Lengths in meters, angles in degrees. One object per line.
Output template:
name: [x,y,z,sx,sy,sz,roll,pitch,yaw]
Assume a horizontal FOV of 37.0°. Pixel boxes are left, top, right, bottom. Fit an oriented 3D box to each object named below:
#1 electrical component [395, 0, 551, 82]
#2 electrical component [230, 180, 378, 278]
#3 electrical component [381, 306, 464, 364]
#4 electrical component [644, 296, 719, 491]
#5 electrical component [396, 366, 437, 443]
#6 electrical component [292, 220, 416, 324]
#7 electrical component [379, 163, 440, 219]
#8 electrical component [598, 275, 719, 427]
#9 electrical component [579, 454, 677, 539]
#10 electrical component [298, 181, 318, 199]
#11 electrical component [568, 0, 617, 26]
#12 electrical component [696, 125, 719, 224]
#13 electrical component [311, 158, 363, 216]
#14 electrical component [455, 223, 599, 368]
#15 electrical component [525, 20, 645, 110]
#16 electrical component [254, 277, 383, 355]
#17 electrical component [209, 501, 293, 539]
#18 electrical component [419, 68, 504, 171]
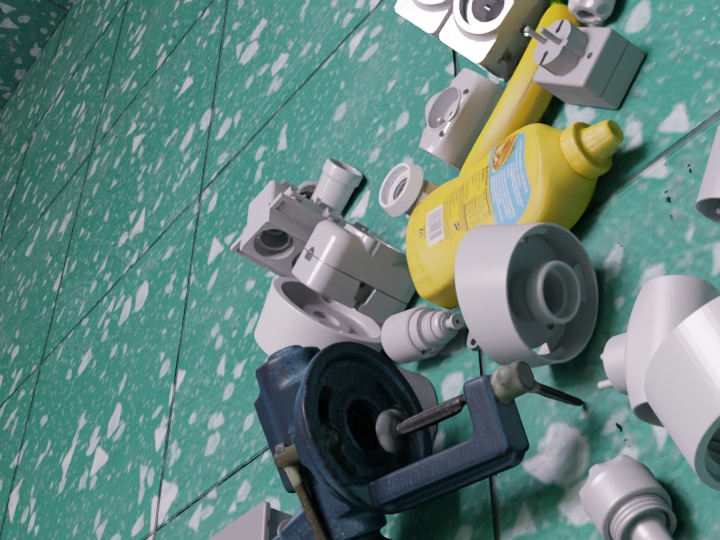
electrical component: [0.124,-0.271,0.908,0.105,0.060,0.186,40,104,29]
electrical component: [-0.042,-0.024,0.963,0.079,0.121,0.063,-43,31,33]
electrical component: [0.050,0.048,0.831,0.078,0.040,0.040,-23,48,51]
electrical component: [0.196,0.061,0.504,0.108,0.108,0.060,-47,38,28]
electrical component: [0.002,0.119,0.830,0.108,0.060,0.108,-40,35,37]
electrical component: [0.000,0.000,0.898,0.059,0.095,0.054,-61,28,4]
electrical component: [0.050,-0.060,0.907,0.048,0.055,0.066,-62,28,2]
electrical component: [0.169,0.051,0.623,0.079,0.043,0.077,-25,46,50]
electrical component: [0.150,0.134,0.584,0.043,0.043,0.062,-55,30,16]
electrical component: [-0.062,-0.067,1.122,0.065,0.044,0.044,-7,60,63]
electrical component: [0.188,-0.224,0.838,0.035,0.035,0.061,4,67,60]
electrical component: [0.228,-0.069,0.626,0.043,0.043,0.081,-3,63,59]
electrical component: [-0.024,-0.083,1.073,0.046,0.040,0.040,-63,27,14]
electrical component: [0.107,0.016,0.703,0.064,0.099,0.099,-9,59,50]
electrical component: [0.155,-0.158,0.791,0.047,0.077,0.066,-63,28,0]
electrical component: [-0.037,0.058,0.904,0.060,0.108,0.108,-63,27,13]
electrical component: [-0.084,0.250,0.877,0.100,0.048,0.099,-40,35,36]
electrical component: [0.081,-0.133,0.930,0.077,0.044,0.079,-60,28,6]
